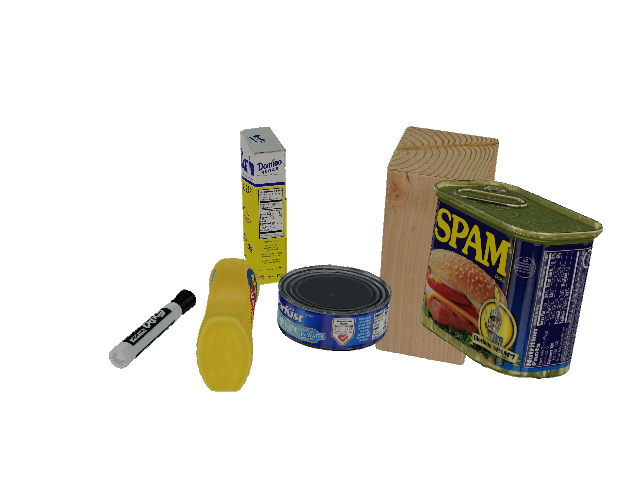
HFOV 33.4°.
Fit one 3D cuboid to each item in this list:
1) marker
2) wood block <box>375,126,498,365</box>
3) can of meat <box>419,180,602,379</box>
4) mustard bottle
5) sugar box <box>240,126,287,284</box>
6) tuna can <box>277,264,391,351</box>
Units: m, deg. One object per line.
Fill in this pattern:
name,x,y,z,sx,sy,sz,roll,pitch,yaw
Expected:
marker,-0.148,0.077,0.960,0.020,0.020,0.121,0,24,28
wood block,0.110,0.007,1.024,0.091,0.206,0.090,10,34,13
can of meat,0.101,0.020,0.593,0.057,0.084,0.102,-3,20,-28
mustard bottle,-0.098,0.074,1.168,0.058,0.096,0.191,0,28,0
sugar box,-0.071,-0.044,1.328,0.048,0.176,0.093,-9,25,-13
tuna can,0.010,0.050,0.807,0.086,0.034,0.086,4,22,-2
